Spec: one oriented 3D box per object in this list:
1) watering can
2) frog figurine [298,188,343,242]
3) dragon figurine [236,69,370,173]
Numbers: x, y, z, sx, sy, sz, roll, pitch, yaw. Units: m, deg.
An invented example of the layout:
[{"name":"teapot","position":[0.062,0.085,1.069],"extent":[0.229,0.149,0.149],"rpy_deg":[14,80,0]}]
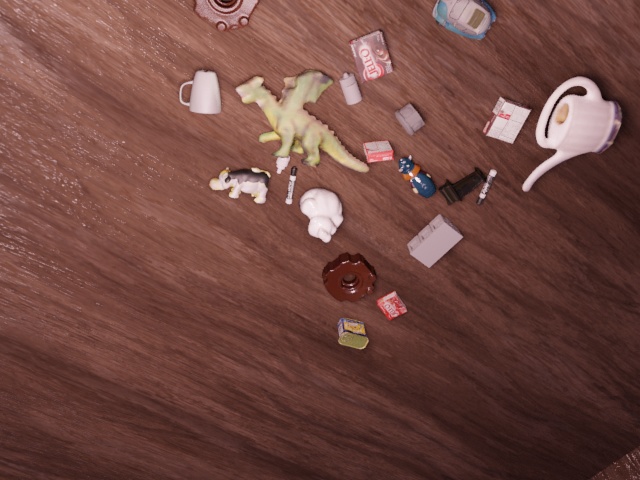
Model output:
[{"name":"watering can","position":[0.718,-0.291,1.475],"extent":[0.224,0.340,0.106],"rpy_deg":[5,29,-7]},{"name":"frog figurine","position":[0.005,-0.076,1.514],"extent":[0.136,0.121,0.163],"rpy_deg":[37,21,-23]},{"name":"dragon figurine","position":[-0.031,-0.336,1.400],"extent":[0.410,0.239,0.124],"rpy_deg":[11,21,-12]}]
